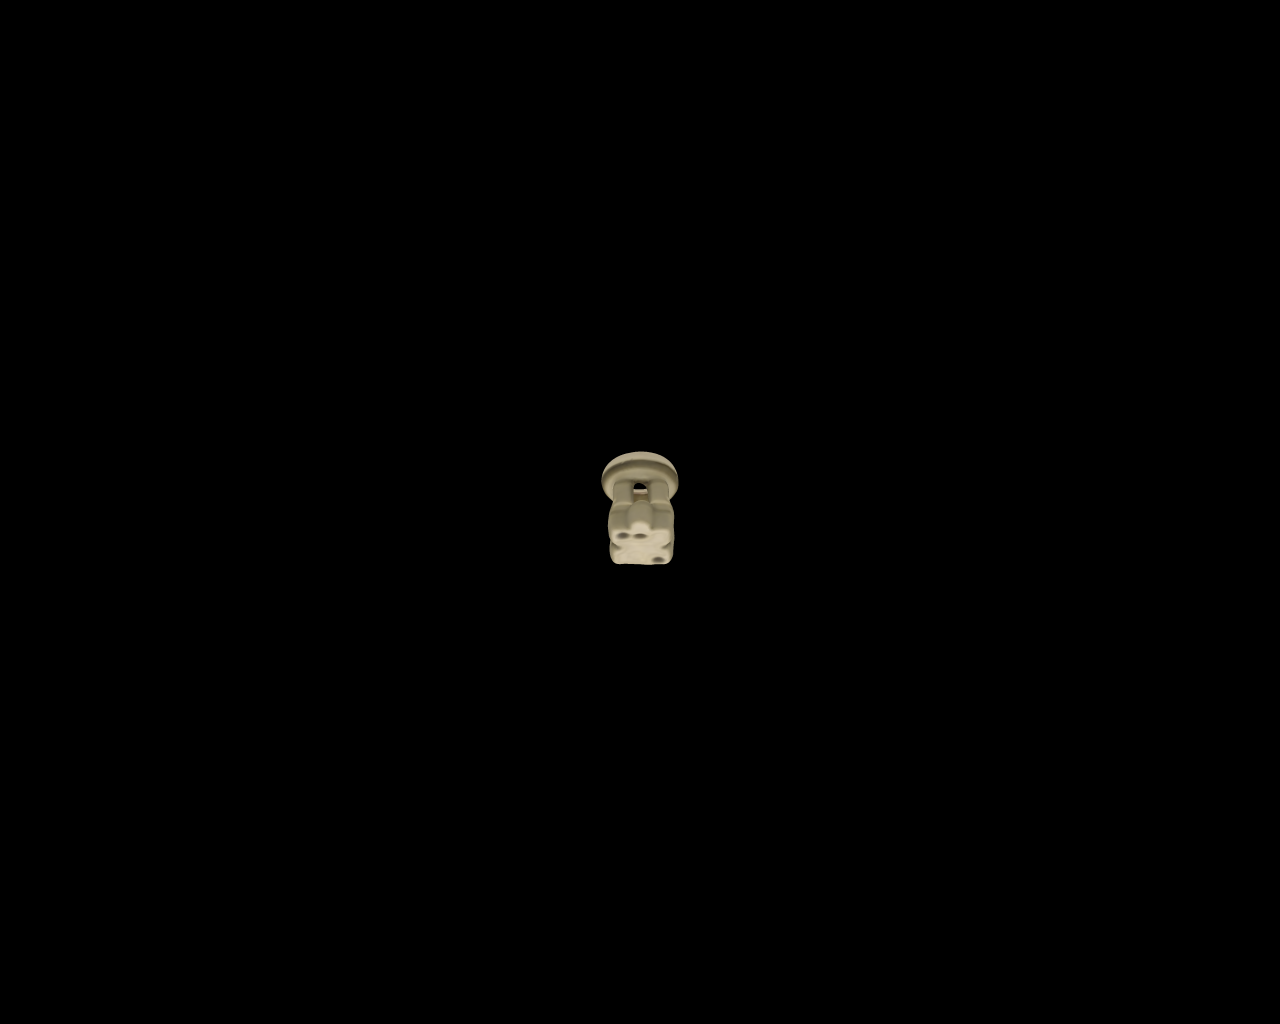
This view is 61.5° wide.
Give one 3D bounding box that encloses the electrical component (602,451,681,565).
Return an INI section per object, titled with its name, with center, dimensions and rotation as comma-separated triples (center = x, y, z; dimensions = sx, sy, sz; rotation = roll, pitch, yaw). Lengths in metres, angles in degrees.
[electrical component]
center = 0.001, -0.003, 0.650
dimensions = 0.048, 0.055, 0.066
rotation = 0, -32, 0
